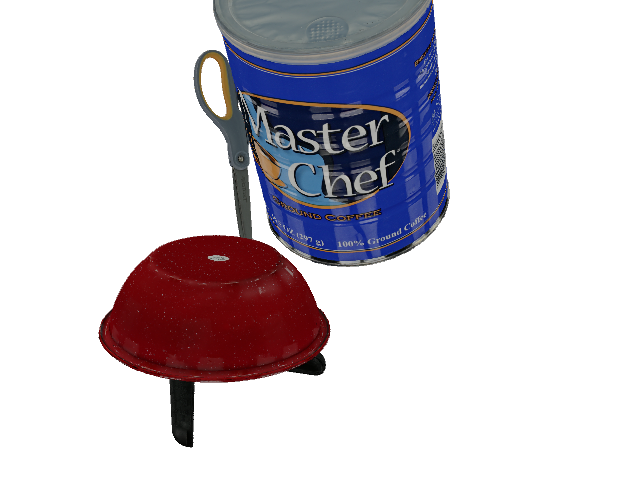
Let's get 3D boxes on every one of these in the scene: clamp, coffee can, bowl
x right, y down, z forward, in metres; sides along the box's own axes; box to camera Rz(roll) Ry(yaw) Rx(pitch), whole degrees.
[{"bbox_3d":[-0.108,0.099,1.005,0.164,0.036,0.210,-19,39,-30],"label":"clamp"},{"bbox_3d":[0.010,-0.071,0.539,0.103,0.102,0.140,0,-43,11],"label":"coffee can"},{"bbox_3d":[-0.072,0.037,0.738,0.162,0.055,0.162,2,20,-1],"label":"bowl"}]

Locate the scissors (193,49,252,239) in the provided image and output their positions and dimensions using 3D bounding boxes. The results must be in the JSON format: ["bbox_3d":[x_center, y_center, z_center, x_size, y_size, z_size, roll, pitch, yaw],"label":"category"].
[{"bbox_3d":[-0.065,-0.093,1.045,0.096,0.202,0.016,-23,10,-23],"label":"scissors"}]
